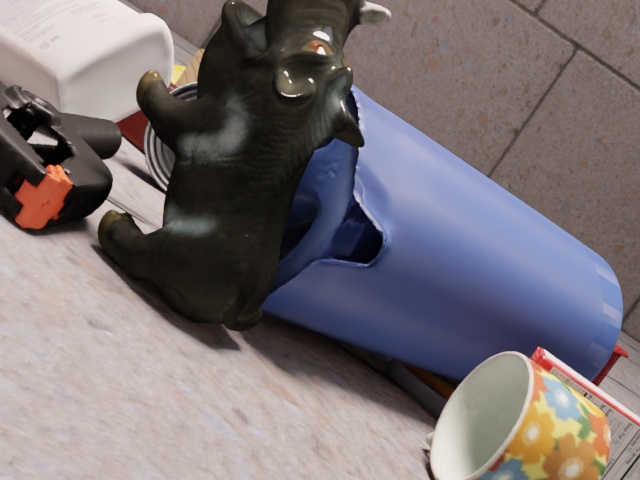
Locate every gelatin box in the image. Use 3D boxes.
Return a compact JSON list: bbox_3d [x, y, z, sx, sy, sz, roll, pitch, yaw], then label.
[{"bbox_3d":[0.132,0.112,0.564,0.089,0.073,0.030,35,8,3],"label":"gelatin box"}]

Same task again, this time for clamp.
[{"bbox_3d":[-0.150,-0.056,0.560,0.164,0.036,0.210,29,11,-38],"label":"clamp"}]

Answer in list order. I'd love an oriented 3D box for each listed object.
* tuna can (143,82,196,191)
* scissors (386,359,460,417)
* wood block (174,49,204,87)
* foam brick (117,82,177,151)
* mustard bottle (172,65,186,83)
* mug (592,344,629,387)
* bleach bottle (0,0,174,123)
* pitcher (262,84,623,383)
[{"bbox_3d":[-0.080,-0.068,0.745,0.086,0.086,0.034,32,6,-13],"label":"tuna can"},{"bbox_3d":[0.126,0.130,0.640,0.202,0.016,0.096,36,11,18],"label":"scissors"},{"bbox_3d":[-0.051,-0.088,0.978,0.091,0.090,0.205,39,9,26],"label":"wood block"},{"bbox_3d":[-0.133,-0.102,0.860,0.078,0.051,0.052,39,10,32],"label":"foam brick"},{"bbox_3d":[-0.140,-0.135,1.005,0.096,0.058,0.191,34,7,2],"label":"mustard bottle"},{"bbox_3d":[0.168,0.088,0.833,0.117,0.081,0.093,34,8,0],"label":"mug"},{"bbox_3d":[-0.220,-0.167,0.743,0.251,0.102,0.068,37,-36,27],"label":"bleach bottle"},{"bbox_3d":[0.058,0.009,0.629,0.242,0.145,0.149,26,50,-33],"label":"pitcher"}]
